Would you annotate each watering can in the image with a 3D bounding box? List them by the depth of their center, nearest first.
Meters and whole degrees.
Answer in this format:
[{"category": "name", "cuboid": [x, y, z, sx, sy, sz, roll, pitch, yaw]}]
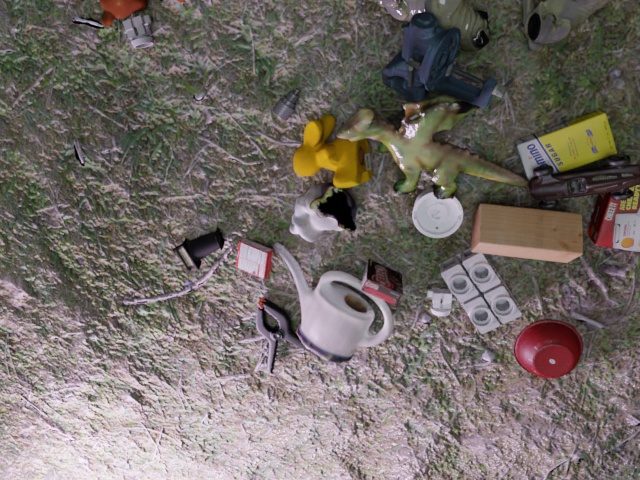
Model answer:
[{"category": "watering can", "cuboid": [0.008, 0.162, 1.256, 0.349, 0.105, 0.220, 29, 114, 12]}]

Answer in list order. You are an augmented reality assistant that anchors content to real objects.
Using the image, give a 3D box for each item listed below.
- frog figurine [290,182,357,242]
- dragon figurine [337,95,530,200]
[{"category": "frog figurine", "cuboid": [0.004, -0.059, 1.176, 0.137, 0.158, 0.124, 10, 74, -25]}, {"category": "dragon figurine", "cuboid": [0.238, -0.188, 1.005, 0.410, 0.238, 0.124, 5, 68, 2]}]
